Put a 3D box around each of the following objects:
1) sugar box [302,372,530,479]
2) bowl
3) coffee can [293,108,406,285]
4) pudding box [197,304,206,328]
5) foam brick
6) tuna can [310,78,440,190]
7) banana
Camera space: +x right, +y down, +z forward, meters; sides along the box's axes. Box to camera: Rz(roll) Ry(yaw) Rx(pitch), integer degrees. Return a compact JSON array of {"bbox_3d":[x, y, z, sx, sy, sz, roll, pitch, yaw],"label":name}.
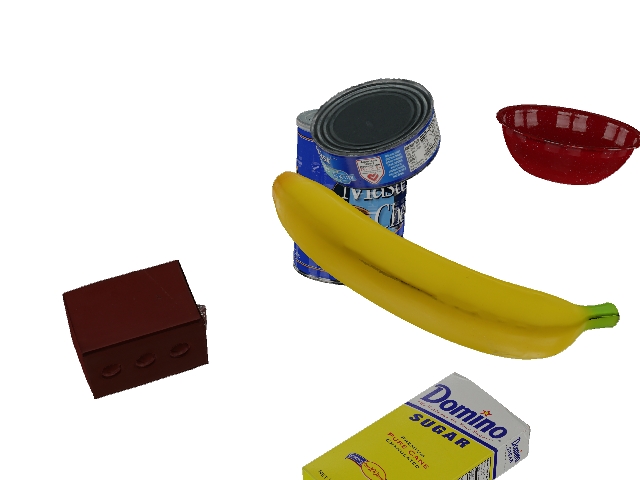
[{"bbox_3d":[0.082,0.185,0.894,0.176,0.048,0.093,-29,44,-27],"label":"sugar box"},{"bbox_3d":[0.270,-0.102,1.177,0.162,0.055,0.162,6,23,-3],"label":"bowl"},{"bbox_3d":[0.028,-0.042,0.969,0.103,0.140,0.103,2,18,-1],"label":"coffee can"},{"bbox_3d":[-0.200,0.099,1.236,0.114,0.039,0.090,3,16,17],"label":"pudding box"},{"bbox_3d":[-0.116,0.056,0.670,0.078,0.051,0.053,-17,-35,-14],"label":"foam brick"},{"bbox_3d":[0.038,-0.073,0.731,0.086,0.033,0.086,-12,39,10],"label":"tuna can"},{"bbox_3d":[0.046,0.015,0.536,0.198,0.037,0.069,25,19,20],"label":"banana"}]
